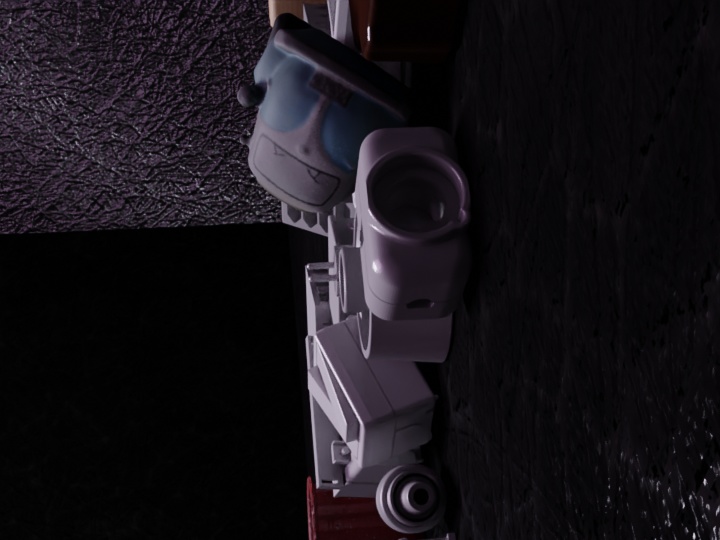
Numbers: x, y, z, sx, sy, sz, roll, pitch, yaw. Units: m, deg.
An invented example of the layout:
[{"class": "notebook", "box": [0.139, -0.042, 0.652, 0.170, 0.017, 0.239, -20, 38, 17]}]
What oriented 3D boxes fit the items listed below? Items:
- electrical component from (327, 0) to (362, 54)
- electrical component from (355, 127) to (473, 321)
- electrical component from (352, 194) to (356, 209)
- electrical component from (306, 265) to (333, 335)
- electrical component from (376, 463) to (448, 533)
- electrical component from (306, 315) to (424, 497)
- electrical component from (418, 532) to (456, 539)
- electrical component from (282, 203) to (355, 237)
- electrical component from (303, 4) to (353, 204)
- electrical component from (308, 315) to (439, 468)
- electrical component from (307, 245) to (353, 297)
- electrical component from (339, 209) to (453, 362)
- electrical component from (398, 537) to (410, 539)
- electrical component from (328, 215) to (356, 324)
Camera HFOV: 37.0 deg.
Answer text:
[{"class": "electrical component", "box": [0.004, -0.188, 0.718, 0.096, 0.061, 0.061, 100, 166, -66]}, {"class": "electrical component", "box": [0.028, -0.028, 0.583, 0.059, 0.054, 0.095, 98, 168, -64]}, {"class": "electrical component", "box": [0.015, -0.060, 0.764, 0.062, 0.043, 0.043, -100, 9, -62]}, {"class": "electrical component", "box": [-0.017, 0.054, 1.050, 0.150, 0.062, 0.089, -113, 21, -74]}, {"class": "electrical component", "box": [0.034, 0.142, 0.672, 0.062, 0.043, 0.043, 113, 154, -75]}, {"class": "electrical component", "box": [0.006, 0.099, 0.791, 0.063, 0.079, 0.121, 121, 149, -51]}, {"class": "electrical component", "box": [0.029, 0.260, 0.693, 0.186, 0.060, 0.105, 94, 171, -52]}, {"class": "electrical component", "box": [-0.017, -0.068, 0.987, 0.076, 0.083, 0.047, -39, -41, -47]}, {"class": "electrical component", "box": [-0.013, -0.141, 0.907, 0.089, 0.062, 0.150, -103, 11, -62]}, {"class": "electrical component", "box": [0.002, 0.075, 0.722, 0.061, 0.061, 0.096, 93, 152, -53]}, {"class": "electrical component", "box": [0.000, 0.000, 0.778, 0.083, 0.076, 0.047, -103, 11, -60]}, {"class": "electrical component", "box": [0.019, 0.005, 0.669, 0.108, 0.060, 0.108, 177, 90, -85]}, {"class": "electrical component", "box": [0.034, 0.217, 0.760, 0.061, 0.035, 0.035, 90, 174, -46]}, {"class": "electrical component", "box": [0.001, 0.008, 0.911, 0.099, 0.048, 0.099, -105, 13, -65]}]
